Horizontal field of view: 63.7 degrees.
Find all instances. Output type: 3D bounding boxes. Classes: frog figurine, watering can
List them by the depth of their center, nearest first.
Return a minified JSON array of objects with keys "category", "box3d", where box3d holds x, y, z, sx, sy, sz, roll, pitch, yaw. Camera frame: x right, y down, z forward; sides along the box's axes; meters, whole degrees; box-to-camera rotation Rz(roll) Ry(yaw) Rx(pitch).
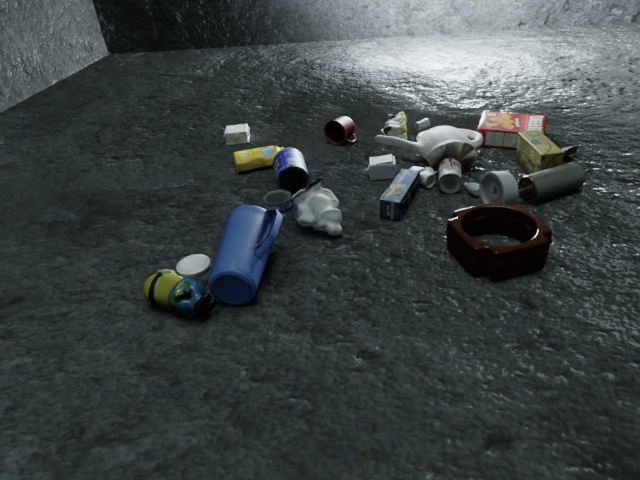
[{"category":"frog figurine","box3d":[0.004,-0.070,1.396,0.139,0.120,0.160,-29,74,-44]},{"category":"watering can","box3d":[0.360,-0.299,1.654,0.348,0.102,0.229,-5,33,0]}]
